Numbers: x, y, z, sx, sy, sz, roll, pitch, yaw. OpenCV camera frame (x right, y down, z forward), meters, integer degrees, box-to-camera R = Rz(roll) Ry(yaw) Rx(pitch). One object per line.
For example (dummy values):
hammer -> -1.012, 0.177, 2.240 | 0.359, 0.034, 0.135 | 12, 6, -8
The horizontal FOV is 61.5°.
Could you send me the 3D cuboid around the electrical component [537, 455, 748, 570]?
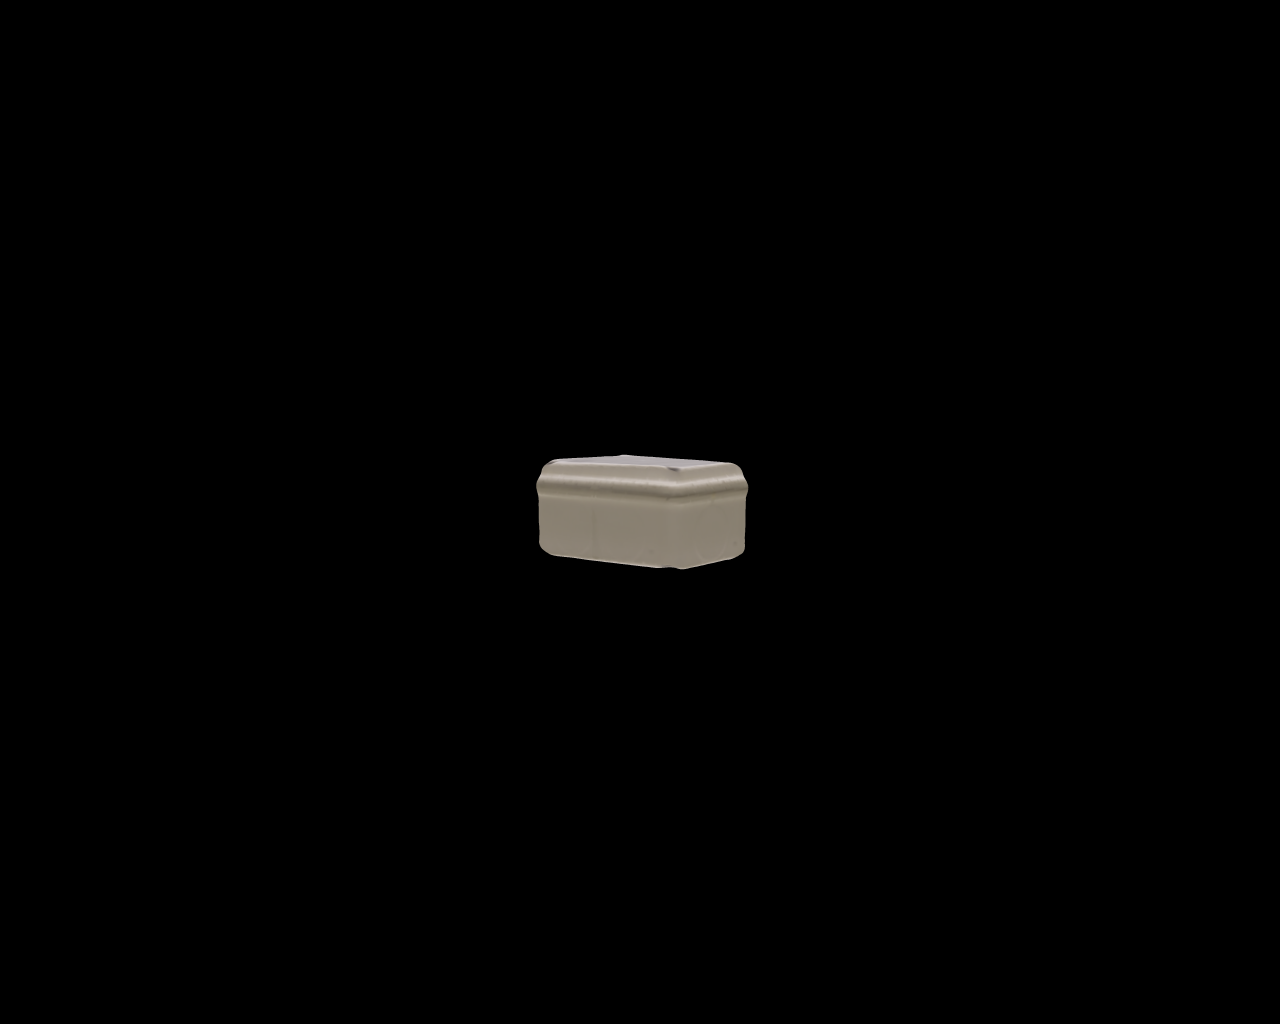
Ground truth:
electrical component -> 0.001, -0.003, 0.650 | 0.113, 0.057, 0.078 | 5, 8, 40
